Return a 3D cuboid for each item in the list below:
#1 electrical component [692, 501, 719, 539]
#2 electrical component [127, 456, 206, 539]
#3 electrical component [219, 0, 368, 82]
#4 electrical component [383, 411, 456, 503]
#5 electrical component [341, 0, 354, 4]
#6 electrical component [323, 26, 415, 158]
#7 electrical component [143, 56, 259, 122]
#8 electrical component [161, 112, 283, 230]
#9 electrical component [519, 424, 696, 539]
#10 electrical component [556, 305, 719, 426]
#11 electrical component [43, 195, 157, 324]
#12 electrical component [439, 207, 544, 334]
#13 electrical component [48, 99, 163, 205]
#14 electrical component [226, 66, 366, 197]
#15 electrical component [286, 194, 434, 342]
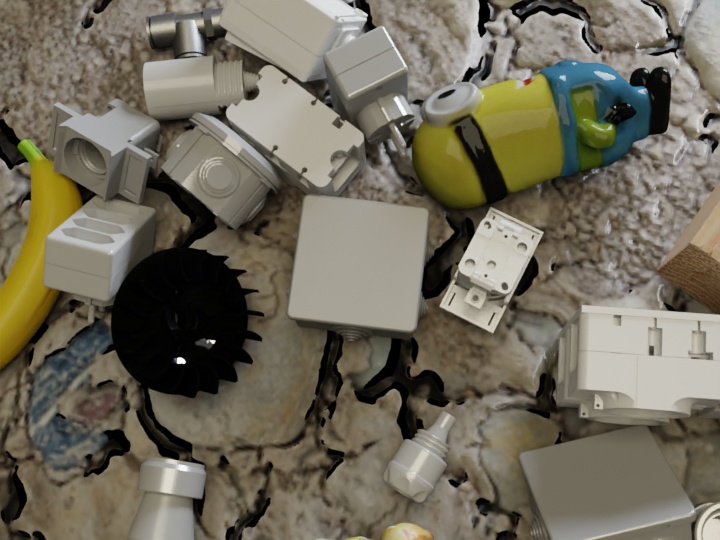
[{"bbox_3d":[0.232,0.172,0.695,0.045,0.055,0.045,-1,76,2],"label":"electrical component"},{"bbox_3d":[-0.129,0.155,0.720,0.045,0.045,0.055,8,77,4],"label":"electrical component"},{"bbox_3d":[-0.045,-0.174,0.778,0.096,0.062,0.061,36,113,9],"label":"electrical component"},{"bbox_3d":[0.044,0.124,0.725,0.035,0.035,0.061,32,78,9],"label":"electrical component"},{"bbox_3d":[-0.022,-0.227,0.808,0.046,0.040,0.040,24,79,13],"label":"electrical component"},{"bbox_3d":[0.014,-0.114,0.757,0.047,0.083,0.075,-27,77,-4],"label":"electrical component"},{"bbox_3d":[-0.114,-0.134,0.787,0.081,0.043,0.043,-6,77,0],"label":"electrical component"},{"bbox_3d":[-0.098,-0.068,0.754,0.080,0.080,0.051,39,86,10],"label":"electrical component"},{"bbox_3d":[0.157,0.152,0.685,0.100,0.099,0.048,-13,121,-1],"label":"electrical component"},{"bbox_3d":[0.228,0.069,0.694,0.186,0.105,0.060,4,77,3],"label":"electrical component"},{"bbox_3d":[-0.181,0.000,0.748,0.047,0.083,0.075,14,116,5],"label":"electrical component"},{"bbox_3d":[0.092,-0.003,0.738,0.042,0.063,0.081,26,79,7],"label":"electrical component"},{"bbox_3d":[-0.179,-0.088,0.768,0.081,0.042,0.064,30,39,10],"label":"electrical component"},{"bbox_3d":[-0.044,-0.093,0.768,0.089,0.055,0.050,38,81,10],"label":"electrical component"},{"bbox_3d":[0.000,0.000,0.748,0.100,0.048,0.099,7,77,4],"label":"electrical component"}]
